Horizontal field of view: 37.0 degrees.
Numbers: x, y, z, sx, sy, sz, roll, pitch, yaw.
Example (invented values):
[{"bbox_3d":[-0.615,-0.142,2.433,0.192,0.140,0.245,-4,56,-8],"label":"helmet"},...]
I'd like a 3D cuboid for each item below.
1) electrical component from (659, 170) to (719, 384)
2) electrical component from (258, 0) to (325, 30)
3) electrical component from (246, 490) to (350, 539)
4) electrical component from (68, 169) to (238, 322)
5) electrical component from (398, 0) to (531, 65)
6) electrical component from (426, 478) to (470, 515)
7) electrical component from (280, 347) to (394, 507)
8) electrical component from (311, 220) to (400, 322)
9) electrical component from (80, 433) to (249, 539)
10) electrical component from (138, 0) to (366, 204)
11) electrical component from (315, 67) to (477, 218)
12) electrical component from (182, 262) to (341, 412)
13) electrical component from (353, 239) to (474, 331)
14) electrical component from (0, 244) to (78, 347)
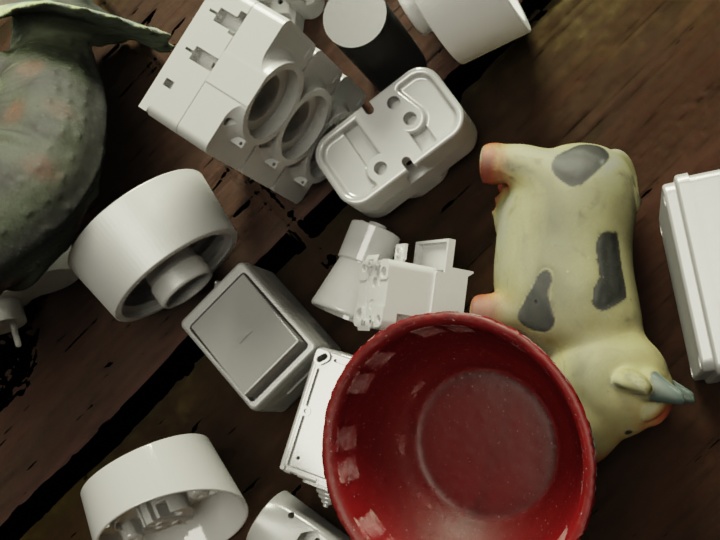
[{"bbox_3d":[0.209,0.005,0.608,0.056,0.109,0.108,-11,79,13],"label":"electrical component"},{"bbox_3d":[-0.057,-0.208,0.749,0.058,0.057,0.078,5,84,18],"label":"electrical component"},{"bbox_3d":[-0.040,0.197,0.691,0.077,0.043,0.079,32,92,19],"label":"electrical component"},{"bbox_3d":[-0.132,-0.009,0.719,0.108,0.108,0.060,-40,79,8],"label":"electrical component"},{"bbox_3d":[0.056,-0.183,0.687,0.060,0.108,0.108,-30,74,17],"label":"electrical component"},{"bbox_3d":[0.077,0.157,0.659,0.083,0.047,0.075,-30,74,11],"label":"electrical component"},{"bbox_3d":[-0.005,0.104,0.684,0.062,0.061,0.096,17,87,19],"label":"electrical component"},{"bbox_3d":[0.000,0.000,0.710,0.044,0.044,0.065,20,83,19],"label":"electrical component"},{"bbox_3d":[-0.129,0.152,0.700,0.099,0.099,0.064,-33,68,10],"label":"electrical component"},{"bbox_3d":[-0.059,-0.105,0.685,0.062,0.150,0.089,34,93,20],"label":"electrical component"},{"bbox_3d":[0.026,-0.080,0.703,0.095,0.059,0.053,-37,73,9],"label":"electrical component"},{"bbox_3d":[-0.071,0.040,0.714,0.061,0.061,0.096,-45,72,7],"label":"electrical component"},{"bbox_3d":[0.032,0.019,0.680,0.064,0.042,0.081,10,83,-26],"label":"electrical component"},{"bbox_3d":[-0.265,0.025,0.781,0.138,0.052,0.073,-23,76,13],"label":"electrical component"}]
